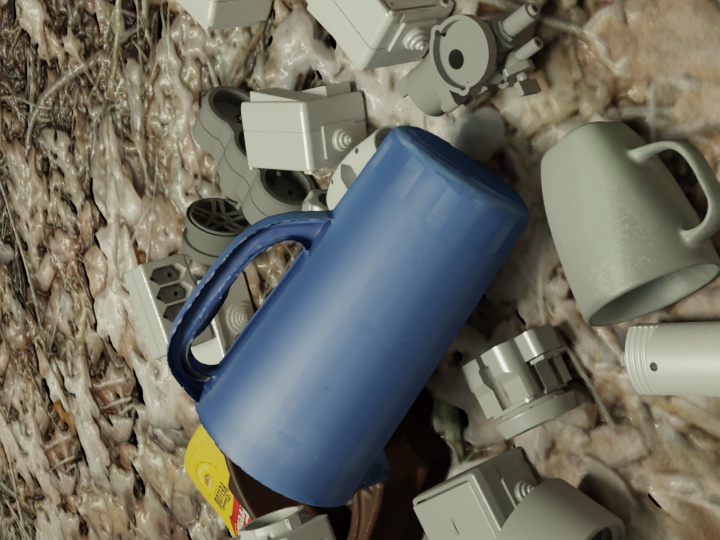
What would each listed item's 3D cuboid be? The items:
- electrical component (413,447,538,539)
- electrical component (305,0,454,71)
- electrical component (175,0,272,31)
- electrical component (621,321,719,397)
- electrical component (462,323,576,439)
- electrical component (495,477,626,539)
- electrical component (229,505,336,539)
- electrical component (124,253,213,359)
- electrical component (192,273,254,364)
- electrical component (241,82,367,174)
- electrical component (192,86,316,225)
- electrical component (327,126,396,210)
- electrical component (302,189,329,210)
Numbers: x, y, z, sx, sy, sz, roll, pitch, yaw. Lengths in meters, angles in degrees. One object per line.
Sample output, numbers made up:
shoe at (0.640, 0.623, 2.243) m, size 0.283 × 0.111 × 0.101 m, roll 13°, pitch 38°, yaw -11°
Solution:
electrical component at (0.091, 0.175, 0.782) m, size 0.096 × 0.061 × 0.061 m, roll -39°, pitch 74°, yaw 49°
electrical component at (0.013, -0.178, 0.738) m, size 0.096 × 0.062 × 0.061 m, roll 55°, pitch 139°, yaw 20°
electrical component at (-0.120, -0.240, 0.872) m, size 0.096 × 0.062 × 0.061 m, roll 41°, pitch 132°, yaw 33°
electrical component at (0.190, 0.052, 0.632) m, size 0.081 × 0.043 × 0.043 m, roll -6°, pitch 100°, yaw 51°
electrical component at (0.110, 0.078, 0.726) m, size 0.078 × 0.058 × 0.057 m, roll -40°, pitch 71°, yaw 48°
electrical component at (0.134, 0.199, 0.708) m, size 0.060 × 0.108 × 0.108 m, roll 25°, pitch 122°, yaw 36°
electrical component at (-0.061, 0.223, 0.855) m, size 0.089 × 0.050 × 0.055 m, roll -21°, pitch 89°, yaw 51°
electrical component at (-0.184, 0.037, 0.985) m, size 0.076 × 0.047 × 0.083 m, roll -22°, pitch 87°, yaw 51°
electrical component at (-0.140, 0.051, 1.017) m, size 0.100 × 0.048 × 0.099 m, roll -11°, pitch 95°, yaw 51°
electrical component at (-0.039, -0.110, 0.825) m, size 0.096 × 0.062 × 0.061 m, roll 10°, pitch 111°, yaw 48°
electrical component at (-0.096, -0.082, 0.911) m, size 0.138 × 0.052 × 0.073 m, roll 56°, pitch 138°, yaw 21°
electrical component at (0.020, -0.052, 0.793) m, size 0.079 × 0.043 × 0.077 m, roll 59°, pitch 140°, yaw 14°
electrical component at (-0.029, -0.031, 0.859) m, size 0.043 × 0.043 × 0.062 m, roll 43°, pitch 134°, yaw 31°
